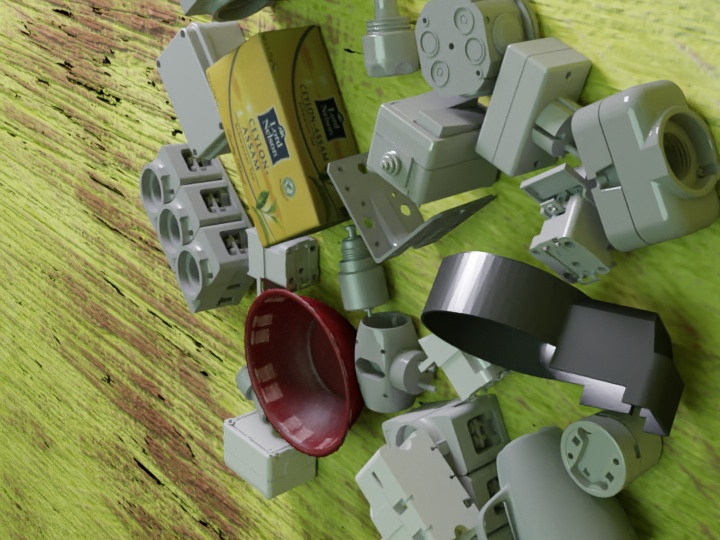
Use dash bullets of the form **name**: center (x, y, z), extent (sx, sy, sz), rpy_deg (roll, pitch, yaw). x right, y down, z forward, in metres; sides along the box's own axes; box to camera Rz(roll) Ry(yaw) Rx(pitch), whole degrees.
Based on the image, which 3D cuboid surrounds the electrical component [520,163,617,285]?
- **electrical component**: center (0.144, -0.029, 0.704), extent (0.081, 0.063, 0.042), rpy_deg (35, 148, -21)

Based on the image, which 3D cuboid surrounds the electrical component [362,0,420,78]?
- **electrical component**: center (0.022, -0.179, 0.822), extent (0.043, 0.043, 0.062), rpy_deg (7, 108, 50)

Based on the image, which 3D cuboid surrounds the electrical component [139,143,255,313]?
- **electrical component**: center (-0.164, -0.044, 1.081), extent (0.150, 0.062, 0.089), rpy_deg (62, 142, 21)

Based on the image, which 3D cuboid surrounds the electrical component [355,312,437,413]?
- **electrical component**: center (0.036, 0.082, 0.911), extent (0.079, 0.043, 0.077), rpy_deg (16, 117, 46)

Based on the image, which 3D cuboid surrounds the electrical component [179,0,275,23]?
- **electrical component**: center (-0.085, -0.267, 0.881), extent (0.150, 0.089, 0.061), rpy_deg (-29, 81, 52)

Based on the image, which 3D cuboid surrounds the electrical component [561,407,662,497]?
- **electrical component**: center (0.176, 0.124, 0.750), extent (0.055, 0.047, 0.055), rpy_deg (23, 122, 44)

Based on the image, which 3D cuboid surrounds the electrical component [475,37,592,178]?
- **electrical component**: center (0.128, -0.100, 0.719), extent (0.076, 0.047, 0.083), rpy_deg (42, 134, 33)

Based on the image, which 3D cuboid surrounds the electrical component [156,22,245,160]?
- **electrical component**: center (-0.137, -0.169, 1.012), extent (0.078, 0.057, 0.113), rpy_deg (-31, 79, 52)

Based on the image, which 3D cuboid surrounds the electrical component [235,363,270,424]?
- **electrical component**: center (-0.095, 0.121, 1.088), extent (0.055, 0.045, 0.045), rpy_deg (50, 137, 27)

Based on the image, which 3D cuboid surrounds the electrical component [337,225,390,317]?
- **electrical component**: center (0.000, 0.000, 0.924), extent (0.040, 0.040, 0.078), rpy_deg (-3, 102, 52)

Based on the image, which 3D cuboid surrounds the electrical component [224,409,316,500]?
- **electrical component**: center (-0.096, 0.184, 1.101), extent (0.096, 0.062, 0.061), rpy_deg (27, 124, 43)

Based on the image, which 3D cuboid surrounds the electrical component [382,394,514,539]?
- **electrical component**: center (0.082, 0.185, 0.880), extent (0.089, 0.062, 0.150), rpy_deg (-17, 91, 53)

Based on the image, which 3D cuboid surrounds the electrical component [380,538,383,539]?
- **electrical component**: center (0.030, 0.266, 0.949), extent (0.062, 0.096, 0.061), rpy_deg (-36, 76, 51)

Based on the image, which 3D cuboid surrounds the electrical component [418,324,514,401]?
- **electrical component**: center (0.087, 0.065, 0.842), extent (0.063, 0.042, 0.081), rpy_deg (59, 141, 15)

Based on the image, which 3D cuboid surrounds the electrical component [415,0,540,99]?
- **electrical component**: center (0.081, -0.159, 0.750), extent (0.080, 0.051, 0.080), rpy_deg (23, 121, 44)

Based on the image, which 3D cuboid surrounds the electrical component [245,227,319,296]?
- **electrical component**: center (-0.071, -0.013, 1.007), extent (0.064, 0.042, 0.081), rpy_deg (23, 122, 44)

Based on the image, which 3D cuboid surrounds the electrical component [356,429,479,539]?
- **electrical component**: center (0.044, 0.179, 0.830), extent (0.089, 0.050, 0.055), rpy_deg (56, 140, 20)

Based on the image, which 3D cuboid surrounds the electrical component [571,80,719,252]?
- **electrical component**: center (0.180, -0.065, 0.663), extent (0.059, 0.054, 0.095), rpy_deg (-19, 89, 53)

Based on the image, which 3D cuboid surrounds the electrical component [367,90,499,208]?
- **electrical component**: center (0.053, -0.092, 0.775), extent (0.062, 0.096, 0.061), rpy_deg (41, 133, 34)
